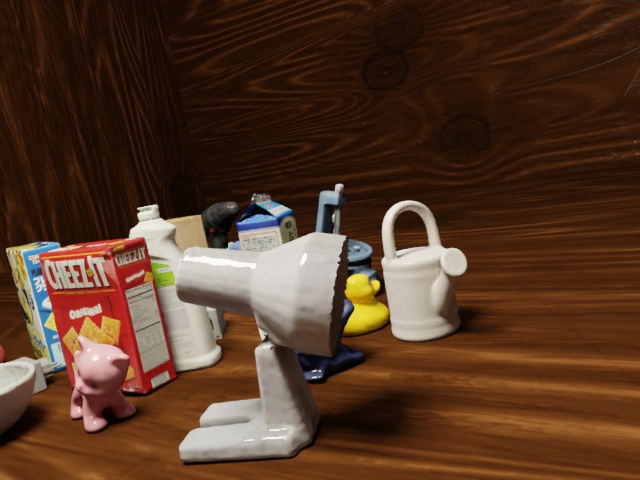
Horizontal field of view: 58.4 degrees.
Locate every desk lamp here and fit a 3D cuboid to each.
[{"bbox_3d":[-0.055,0.103,0.582,0.203,0.213,0.118,-9,9,11],"label":"desk lamp"}]

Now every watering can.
[{"bbox_3d":[0.145,0.039,0.823,0.172,0.194,0.101,-2,12,43],"label":"watering can"}]

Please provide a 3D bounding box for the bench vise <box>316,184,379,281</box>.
[{"bbox_3d":[0.005,0.007,1.115,0.206,0.220,0.122,-6,10,24],"label":"bench vise"}]

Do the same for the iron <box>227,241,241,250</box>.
[{"bbox_3d":[-0.160,0.062,1.213,0.119,0.141,0.257,-15,10,-28],"label":"iron"}]

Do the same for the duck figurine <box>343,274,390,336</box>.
[{"bbox_3d":[0.060,0.098,0.903,0.105,0.086,0.077,-16,11,-34],"label":"duck figurine"}]

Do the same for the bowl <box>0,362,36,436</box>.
[{"bbox_3d":[-0.448,0.222,0.739,0.167,0.075,0.167,-10,9,2],"label":"bowl"}]

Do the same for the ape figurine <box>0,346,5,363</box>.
[{"bbox_3d":[-0.628,0.198,1.058,0.076,0.092,0.078,-7,10,24],"label":"ape figurine"}]

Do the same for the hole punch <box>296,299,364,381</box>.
[{"bbox_3d":[-0.007,0.128,0.772,0.101,0.091,0.108,-16,10,-31],"label":"hole punch"}]

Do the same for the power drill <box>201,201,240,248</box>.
[{"bbox_3d":[-0.244,0.006,1.454,0.076,0.208,0.228,-16,10,-33],"label":"power drill"}]

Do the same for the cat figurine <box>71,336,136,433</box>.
[{"bbox_3d":[-0.282,0.172,0.725,0.067,0.118,0.127,-18,11,-39],"label":"cat figurine"}]
